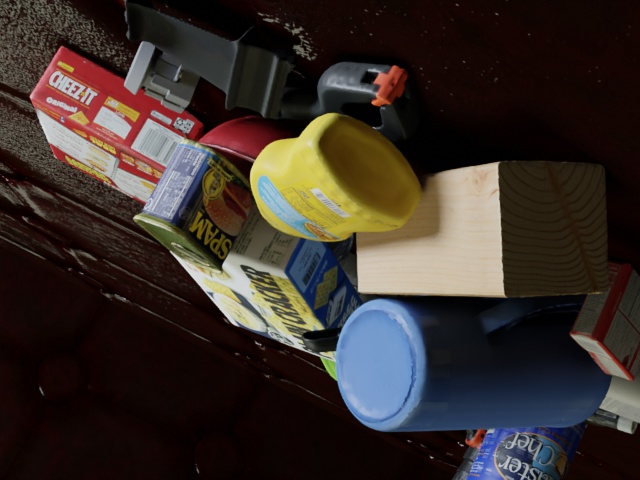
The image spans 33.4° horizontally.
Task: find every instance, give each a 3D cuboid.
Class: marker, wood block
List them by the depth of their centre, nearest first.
[{"bbox_3d":[0.112,-0.005,0.800,0.090,0.091,0.206,-1,178,-25],"label":"wood block"},{"bbox_3d":[0.282,0.184,1.154,0.121,0.020,0.020,12,160,36],"label":"marker"}]

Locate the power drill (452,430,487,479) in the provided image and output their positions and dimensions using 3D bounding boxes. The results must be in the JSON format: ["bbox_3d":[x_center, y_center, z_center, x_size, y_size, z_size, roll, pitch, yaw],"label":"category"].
[{"bbox_3d":[0.189,0.242,1.457,0.187,0.184,0.057,41,164,-16],"label":"power drill"}]

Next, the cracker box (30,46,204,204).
[{"bbox_3d":[-0.207,-0.106,1.132,0.164,0.072,0.214,28,167,-1],"label":"cracker box"}]

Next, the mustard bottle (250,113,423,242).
[{"bbox_3d":[-0.004,-0.040,0.834,0.096,0.058,0.192,38,160,-16],"label":"mustard bottle"}]

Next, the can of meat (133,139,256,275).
[{"bbox_3d":[-0.106,-0.029,0.950,0.058,0.084,0.102,19,164,30],"label":"can of meat"}]

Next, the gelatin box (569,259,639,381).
[{"bbox_3d":[0.250,0.067,0.894,0.030,0.073,0.089,14,162,43],"label":"gelatin box"}]

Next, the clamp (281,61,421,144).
[{"bbox_3d":[0.019,-0.099,0.800,0.120,0.039,0.171,23,164,-2],"label":"clamp"}]

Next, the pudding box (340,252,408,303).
[{"bbox_3d":[0.039,0.065,1.249,0.114,0.090,0.039,22,165,19],"label":"pudding box"}]

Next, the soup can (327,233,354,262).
[{"bbox_3d":[-0.008,0.001,1.153,0.068,0.068,0.102,29,166,-8],"label":"soup can"}]

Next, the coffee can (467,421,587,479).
[{"bbox_3d":[0.234,0.255,1.229,0.103,0.140,0.103,25,163,8],"label":"coffee can"}]

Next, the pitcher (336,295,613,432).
[{"bbox_3d":[0.140,0.099,0.929,0.242,0.149,0.145,3,-172,-41],"label":"pitcher"}]

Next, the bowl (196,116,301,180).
[{"bbox_3d":[-0.043,-0.068,0.989,0.162,0.055,0.162,26,166,7],"label":"bowl"}]

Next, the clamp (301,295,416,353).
[{"bbox_3d":[0.094,0.085,1.044,0.209,0.164,0.036,40,-175,-25],"label":"clamp"}]

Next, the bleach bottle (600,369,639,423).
[{"bbox_3d":[0.366,0.170,1.079,0.251,0.068,0.102,24,167,6],"label":"bleach bottle"}]
